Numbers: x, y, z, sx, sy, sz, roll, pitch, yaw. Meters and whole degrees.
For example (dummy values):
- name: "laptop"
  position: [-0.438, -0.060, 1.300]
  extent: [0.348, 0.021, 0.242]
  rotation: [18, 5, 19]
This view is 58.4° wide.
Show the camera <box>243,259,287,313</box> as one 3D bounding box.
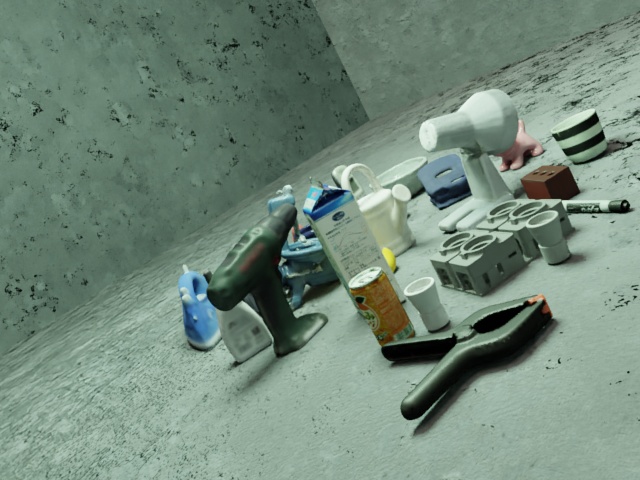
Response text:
- name: "camera"
  position: [-0.120, 0.083, 1.256]
  extent: [0.137, 0.101, 0.142]
  rotation: [-35, 15, -25]

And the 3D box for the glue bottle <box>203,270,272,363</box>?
- name: "glue bottle"
  position: [-0.156, 0.126, 1.008]
  extent: [0.078, 0.173, 0.037]
  rotation: [-31, 14, -12]

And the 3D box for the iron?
- name: "iron"
  position: [-0.270, 0.139, 1.259]
  extent: [0.118, 0.141, 0.258]
  rotation: [-29, 13, -4]

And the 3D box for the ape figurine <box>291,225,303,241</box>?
- name: "ape figurine"
  position: [-0.038, 0.003, 1.408]
  extent: [0.078, 0.092, 0.076]
  rotation: [-36, 16, -29]

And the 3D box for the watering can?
- name: "watering can"
  position: [0.111, -0.065, 1.138]
  extent: [0.172, 0.194, 0.101]
  rotation: [-20, 16, 30]

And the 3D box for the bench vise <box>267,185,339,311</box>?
- name: "bench vise"
  position: [-0.062, 0.018, 1.121]
  extent: [0.208, 0.220, 0.121]
  rotation: [-35, 15, -25]

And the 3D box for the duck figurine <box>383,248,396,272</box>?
- name: "duck figurine"
  position: [0.082, 0.037, 1.055]
  extent: [0.104, 0.086, 0.077]
  rotation: [-28, 14, -1]

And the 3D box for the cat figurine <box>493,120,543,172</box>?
- name: "cat figurine"
  position: [0.415, -0.218, 1.265]
  extent: [0.128, 0.118, 0.067]
  rotation: [-33, 14, -20]

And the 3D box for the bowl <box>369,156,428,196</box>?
- name: "bowl"
  position: [0.217, -0.149, 1.498]
  extent: [0.167, 0.075, 0.167]
  rotation: [-27, 14, 7]

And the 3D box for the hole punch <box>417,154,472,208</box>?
- name: "hole punch"
  position: [0.284, -0.134, 1.274]
  extent: [0.108, 0.091, 0.101]
  rotation: [-27, 14, 4]

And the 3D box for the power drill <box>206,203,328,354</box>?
- name: "power drill"
  position: [-0.076, 0.073, 0.969]
  extent: [0.075, 0.208, 0.230]
  rotation: [-14, 20, 46]

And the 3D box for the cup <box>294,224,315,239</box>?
- name: "cup"
  position: [0.012, 0.005, 1.294]
  extent: [0.117, 0.095, 0.092]
  rotation: [-23, 14, 19]

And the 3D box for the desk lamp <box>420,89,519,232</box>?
- name: "desk lamp"
  position: [0.286, -0.152, 1.072]
  extent: [0.203, 0.214, 0.117]
  rotation: [-33, 14, -20]

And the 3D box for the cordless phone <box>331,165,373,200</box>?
- name: "cordless phone"
  position: [0.107, -0.099, 1.296]
  extent: [0.094, 0.185, 0.148]
  rotation: [-16, 18, 41]
